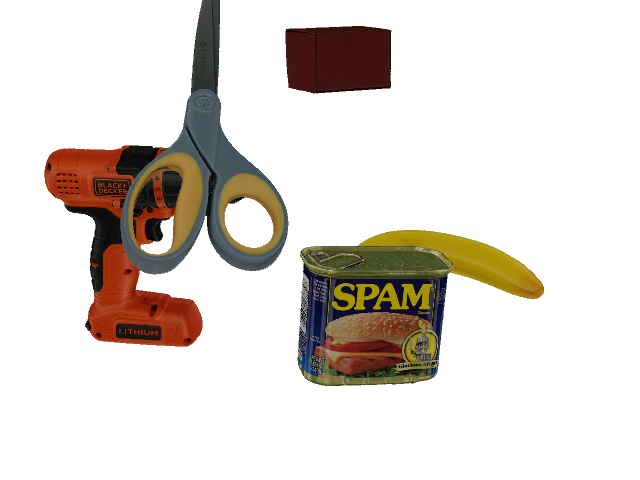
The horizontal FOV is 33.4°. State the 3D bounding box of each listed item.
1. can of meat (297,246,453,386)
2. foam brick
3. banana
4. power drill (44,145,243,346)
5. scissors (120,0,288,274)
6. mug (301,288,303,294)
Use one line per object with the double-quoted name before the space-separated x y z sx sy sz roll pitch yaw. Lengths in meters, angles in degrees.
"can of meat" 0.035 0.051 0.735 0.102 0.084 0.057 0 16 -13
"foam brick" 0.016 -0.156 0.918 0.078 0.051 0.053 -8 18 -28
"banana" 0.121 0.021 1.045 0.198 0.037 0.069 7 45 14
"power drill" -0.149 0.004 0.966 0.184 0.188 0.057 4 27 8
"scissors" -0.049 -0.061 0.595 0.096 0.201 0.016 19 -33 -2
"mug" 0.027 0.114 1.483 0.117 0.081 0.093 17 24 29
